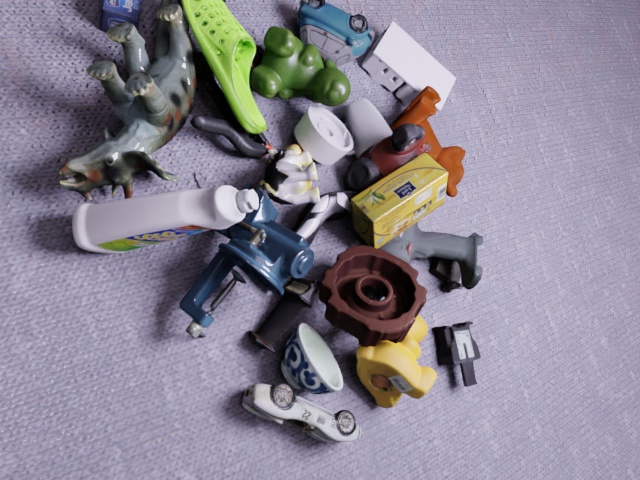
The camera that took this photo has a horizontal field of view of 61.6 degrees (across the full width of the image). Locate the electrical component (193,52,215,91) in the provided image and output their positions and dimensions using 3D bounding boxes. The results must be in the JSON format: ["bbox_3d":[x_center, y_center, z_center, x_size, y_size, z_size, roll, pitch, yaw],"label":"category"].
[{"bbox_3d":[-0.216,-0.307,0.946,0.063,0.021,0.094,-13,82,-31],"label":"electrical component"}]

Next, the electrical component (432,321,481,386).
[{"bbox_3d":[0.269,0.219,1.036,0.075,0.048,0.119,-6,79,-29],"label":"electrical component"}]

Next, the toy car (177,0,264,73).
[{"bbox_3d":[-0.172,-0.381,0.968,0.089,0.053,0.202,-33,90,-42],"label":"toy car"}]

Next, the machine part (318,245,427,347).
[{"bbox_3d":[0.086,0.090,0.888,0.179,0.056,0.179,7,47,-8],"label":"machine part"}]

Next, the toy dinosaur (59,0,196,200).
[{"bbox_3d":[-0.255,-0.229,0.843,0.131,0.192,0.405,6,52,10],"label":"toy dinosaur"}]

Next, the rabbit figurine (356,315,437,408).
[{"bbox_3d":[0.128,0.184,0.952,0.162,0.122,0.173,43,46,0],"label":"rabbit figurine"}]

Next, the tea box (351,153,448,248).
[{"bbox_3d":[0.143,-0.069,0.968,0.170,0.098,0.068,-31,58,-14],"label":"tea box"}]

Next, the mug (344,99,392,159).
[{"bbox_3d":[0.079,-0.214,1.052,0.110,0.080,0.107,-23,77,1],"label":"mug"}]

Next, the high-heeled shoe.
[{"bbox_3d":[-0.002,-0.003,0.943,0.249,0.086,0.145,-12,88,-28],"label":"high-heeled shoe"}]

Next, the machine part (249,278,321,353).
[{"bbox_3d":[-0.060,0.117,0.882,0.139,0.084,0.039,-53,126,-20],"label":"machine part"}]

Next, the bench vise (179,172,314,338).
[{"bbox_3d":[-0.135,0.033,0.815,0.224,0.128,0.240,32,76,21],"label":"bench vise"}]

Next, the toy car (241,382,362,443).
[{"bbox_3d":[-0.026,0.276,0.848,0.201,0.073,0.056,29,60,-18],"label":"toy car"}]

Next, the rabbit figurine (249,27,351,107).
[{"bbox_3d":[-0.019,-0.288,0.979,0.170,0.121,0.159,31,16,14],"label":"rabbit figurine"}]

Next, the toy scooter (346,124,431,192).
[{"bbox_3d":[0.142,-0.150,1.018,0.135,0.184,0.075,-9,65,-51],"label":"toy scooter"}]

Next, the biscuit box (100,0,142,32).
[{"bbox_3d":[-0.325,-0.444,0.903,0.059,0.063,0.202,8,72,-24],"label":"biscuit box"}]

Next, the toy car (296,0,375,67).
[{"bbox_3d":[0.019,-0.396,1.053,0.161,0.109,0.103,24,83,-11],"label":"toy car"}]

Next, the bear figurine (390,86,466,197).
[{"bbox_3d":[0.241,-0.194,1.097,0.196,0.132,0.120,42,35,-5],"label":"bear figurine"}]

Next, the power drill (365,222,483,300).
[{"bbox_3d":[0.198,0.033,1.020,0.207,0.086,0.232,12,63,1],"label":"power drill"}]

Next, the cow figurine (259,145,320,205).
[{"bbox_3d":[-0.060,-0.113,0.919,0.098,0.167,0.068,-11,118,-8],"label":"cow figurine"}]

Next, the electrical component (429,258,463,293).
[{"bbox_3d":[0.269,0.054,1.085,0.078,0.045,0.102,39,62,-15],"label":"electrical component"}]
